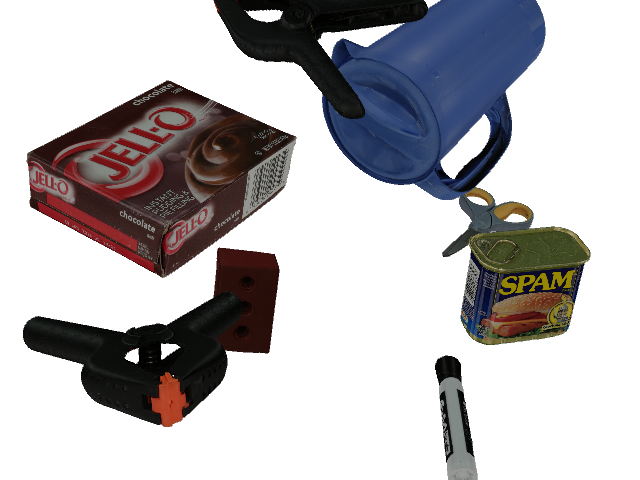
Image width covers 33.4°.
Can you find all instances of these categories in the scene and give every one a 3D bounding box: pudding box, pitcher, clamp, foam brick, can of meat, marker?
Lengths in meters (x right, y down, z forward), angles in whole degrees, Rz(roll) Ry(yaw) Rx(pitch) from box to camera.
[{"bbox_3d":[-0.081,-0.036,0.555,0.090,0.039,0.113,26,37,21],"label":"pudding box"},{"bbox_3d":[0.128,-0.160,1.058,0.145,0.149,0.242,23,46,30],"label":"pitcher"},{"bbox_3d":[-0.004,-0.173,0.841,0.172,0.120,0.039,33,-25,20],"label":"clamp"},{"bbox_3d":[-0.067,0.052,0.926,0.053,0.078,0.051,5,14,-8],"label":"foam brick"},{"bbox_3d":[-0.108,0.075,0.733,0.164,0.036,0.210,-10,14,-21],"label":"clamp"},{"bbox_3d":[0.176,0.040,0.935,0.102,0.084,0.057,-5,34,-14],"label":"can of meat"},{"bbox_3d":[0.091,0.119,0.725,0.020,0.020,0.121,0,32,1],"label":"marker"}]

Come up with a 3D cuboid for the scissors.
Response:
[{"bbox_3d":[0.164,-0.024,1.187,0.096,0.016,0.201,35,32,33],"label":"scissors"}]
